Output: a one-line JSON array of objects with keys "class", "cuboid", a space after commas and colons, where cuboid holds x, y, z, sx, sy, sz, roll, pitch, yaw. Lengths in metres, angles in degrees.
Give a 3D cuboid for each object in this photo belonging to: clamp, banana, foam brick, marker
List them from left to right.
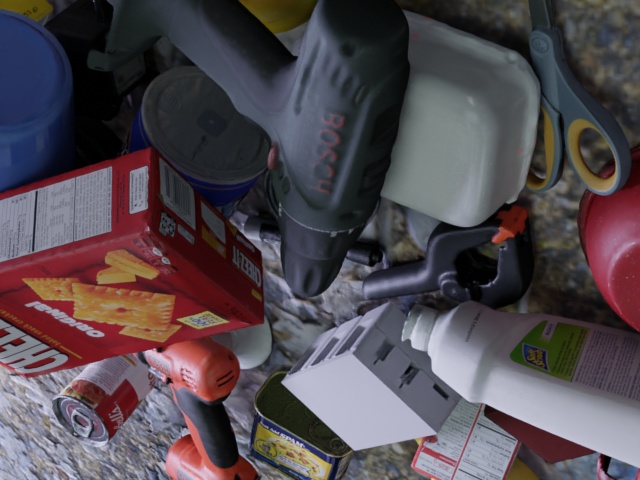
[{"class": "clamp", "cuboid": [-0.193, -0.035, 0.941, 0.165, 0.036, 0.210, -13, 116, 43]}, {"class": "banana", "cuboid": [-0.078, -0.186, 0.729, 0.198, 0.037, 0.070, 24, 118, 14]}, {"class": "marker", "cuboid": [-0.006, 0.001, 0.853, 0.121, 0.020, 0.020, 13, 133, 26]}, {"class": "clamp", "cuboid": [0.097, 0.026, 0.789, 0.120, 0.039, 0.172, 25, 139, 7]}, {"class": "foam brick", "cuboid": [0.170, 0.124, 0.799, 0.078, 0.053, 0.051, 38, 142, -21]}]

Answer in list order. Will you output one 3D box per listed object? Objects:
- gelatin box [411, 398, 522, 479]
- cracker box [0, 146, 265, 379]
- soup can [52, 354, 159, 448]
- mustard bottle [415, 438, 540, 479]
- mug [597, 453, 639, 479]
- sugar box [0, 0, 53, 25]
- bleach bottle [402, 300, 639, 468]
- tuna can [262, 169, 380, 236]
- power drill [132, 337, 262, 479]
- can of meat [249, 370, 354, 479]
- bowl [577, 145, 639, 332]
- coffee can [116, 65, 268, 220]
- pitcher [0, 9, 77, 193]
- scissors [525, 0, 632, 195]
[{"class": "gelatin box", "cuboid": [0.124, 0.159, 0.859, 0.073, 0.030, 0.089, 23, 96, 18]}, {"class": "cracker box", "cuboid": [-0.169, 0.027, 0.762, 0.214, 0.072, 0.164, -15, 149, 18]}, {"class": "soup can", "cuboid": [-0.209, 0.147, 1.065, 0.069, 0.102, 0.068, 20, 136, 20]}, {"class": "mustard bottle", "cuboid": [0.152, 0.227, 0.912, 0.191, 0.058, 0.096, 44, 137, -7]}, {"class": "mug", "cuboid": [0.260, 0.172, 0.769, 0.117, 0.081, 0.093, 11, 132, 27]}, {"class": "sugar box", "cuboid": [-0.305, -0.207, 0.825, 0.176, 0.093, 0.048, 42, 138, -5]}, {"class": "bleach bottle", "cuboid": [0.181, 0.093, 0.728, 0.251, 0.102, 0.068, 19, 127, 17]}, {"class": "tuna can", "cuboid": [0.002, -0.036, 0.804, 0.086, 0.033, 0.086, 20, 135, 20]}, {"class": "power drill", "cuboid": [-0.130, 0.150, 1.000, 0.185, 0.057, 0.187, 24, 136, 45]}, {"class": "can of meat", "cuboid": [-0.015, 0.182, 0.993, 0.102, 0.057, 0.084, 28, 140, 13]}, {"class": "bowl", "cuboid": [0.234, 0.018, 0.671, 0.162, 0.055, 0.162, 19, 135, 20]}, {"class": "coffee can", "cuboid": [-0.106, -0.050, 0.816, 0.103, 0.102, 0.141, 39, 139, 0]}, {"class": "pitcher", "cuboid": [-0.252, -0.064, 0.793, 0.145, 0.149, 0.243, 64, 157, 17]}, {"class": "scissors", "cuboid": [0.150, -0.106, 0.637, 0.096, 0.016, 0.202, 31, 141, 34]}]
